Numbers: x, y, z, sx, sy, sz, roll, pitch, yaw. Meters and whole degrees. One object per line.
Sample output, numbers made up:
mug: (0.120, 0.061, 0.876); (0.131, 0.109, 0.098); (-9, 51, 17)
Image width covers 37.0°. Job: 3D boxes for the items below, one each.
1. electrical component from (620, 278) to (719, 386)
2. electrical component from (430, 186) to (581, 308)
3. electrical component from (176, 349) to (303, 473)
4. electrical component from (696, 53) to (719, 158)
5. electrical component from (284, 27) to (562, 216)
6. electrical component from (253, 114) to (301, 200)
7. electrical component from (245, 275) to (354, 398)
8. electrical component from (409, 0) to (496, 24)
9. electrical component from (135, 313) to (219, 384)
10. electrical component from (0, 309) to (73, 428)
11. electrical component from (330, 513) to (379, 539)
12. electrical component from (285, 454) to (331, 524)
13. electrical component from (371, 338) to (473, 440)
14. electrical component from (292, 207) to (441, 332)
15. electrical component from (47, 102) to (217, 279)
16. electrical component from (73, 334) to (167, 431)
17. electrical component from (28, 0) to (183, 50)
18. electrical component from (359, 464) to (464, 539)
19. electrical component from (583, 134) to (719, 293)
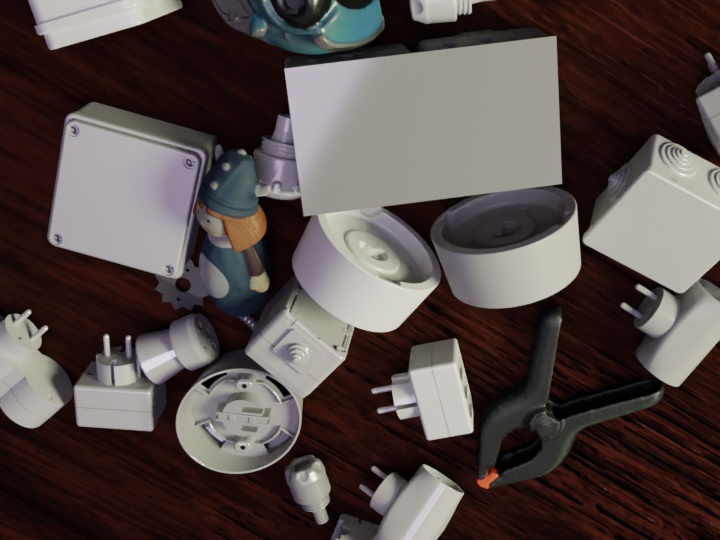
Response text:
electrical component: (0.241, 0.039, 0.837); (0.079, 0.043, 0.077); (31, 112, -7)
electrical component: (0.112, -0.012, 0.798); (0.108, 0.108, 0.060); (-12, 117, 10)
electrical component: (-0.097, 0.117, 0.892); (0.099, 0.064, 0.099); (2, 112, 5)
electrical component: (0.263, -0.119, 0.759); (0.047, 0.083, 0.075); (-28, 69, 16)
electrical component: (0.044, -0.109, 0.773); (0.186, 0.060, 0.105); (-7, 111, -2)
electrical component: (-0.060, -0.086, 0.817); (0.048, 0.048, 0.062); (13, 104, 1)
electrical component: (-0.048, 0.054, 0.844); (0.062, 0.096, 0.061); (40, 113, -10)
electrical component: (0.066, -0.197, 0.758); (0.062, 0.043, 0.043); (-3, 112, 6)
electrical component: (-0.150, 0.064, 0.887); (0.055, 0.045, 0.045); (-22, 108, 14)
electrical component: (-0.292, 0.061, 0.897); (0.074, 0.052, 0.138); (-38, 104, 18)
electrical component: (0.014, 0.264, 0.949); (0.089, 0.050, 0.055); (20, 112, -2)
electrical component: (-0.042, 0.193, 0.935); (0.035, 0.035, 0.061); (-13, 112, 11)
electrical component: (0.049, 0.101, 0.880); (0.077, 0.047, 0.065); (-12, 111, 11)
electrical component: (0.000, 0.000, 0.814); (0.108, 0.108, 0.060); (31, 118, -7)
electrical component: (-0.176, -0.062, 0.832); (0.109, 0.056, 0.108); (16, 113, -1)
electrical component: (-0.201, 0.089, 0.901); (0.066, 0.047, 0.076); (3, 112, 5)
electrical component: (-0.176, -0.196, 0.747); (0.078, 0.113, 0.057); (-13, 107, 11)
electrical component: (0.036, 0.199, 0.920); (0.079, 0.044, 0.077); (34, 91, 21)
electrical component: (0.225, -0.041, 0.787); (0.100, 0.048, 0.099); (27, 139, -5)
